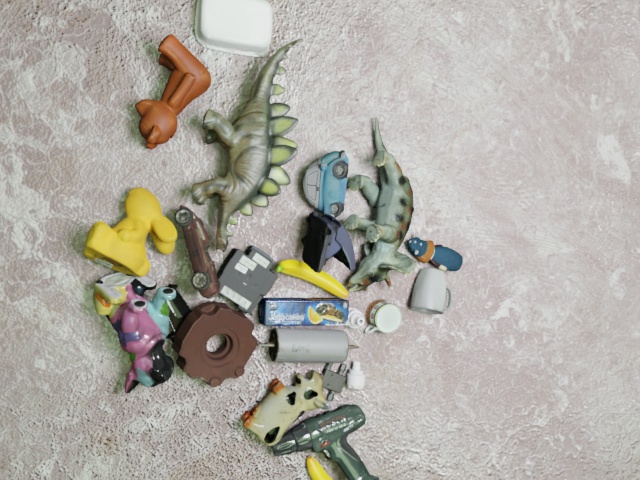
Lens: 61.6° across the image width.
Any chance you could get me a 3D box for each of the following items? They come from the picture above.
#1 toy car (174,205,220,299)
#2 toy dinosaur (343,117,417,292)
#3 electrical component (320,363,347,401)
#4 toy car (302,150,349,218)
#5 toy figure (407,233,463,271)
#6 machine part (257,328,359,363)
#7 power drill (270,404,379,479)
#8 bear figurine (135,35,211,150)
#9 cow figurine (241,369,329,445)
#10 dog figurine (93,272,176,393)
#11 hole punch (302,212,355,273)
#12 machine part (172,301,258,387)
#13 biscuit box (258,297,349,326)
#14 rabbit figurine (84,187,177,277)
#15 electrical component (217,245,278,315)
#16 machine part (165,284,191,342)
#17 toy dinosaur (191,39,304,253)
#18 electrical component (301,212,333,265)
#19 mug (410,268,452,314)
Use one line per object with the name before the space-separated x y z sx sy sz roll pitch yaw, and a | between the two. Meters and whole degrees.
toy car | -0.246 0.021 1.096 0.053 0.089 0.202 -18 75 3
toy dinosaur | 0.162 -0.072 1.261 0.192 0.131 0.404 28 71 -44
electrical component | 0.026 0.330 1.267 0.063 0.021 0.094 25 84 -19
toy car | 0.011 -0.127 1.216 0.103 0.109 0.161 8 101 2
toy figure | 0.280 0.035 1.334 0.154 0.064 0.057 20 123 -15
machine part | -0.025 0.239 1.215 0.243 0.079 0.079 7 89 -21
power drill | 0.025 0.498 1.226 0.232 0.086 0.207 -25 75 -23
bear figurine | -0.315 -0.287 1.079 0.132 0.120 0.196 42 83 -13
cow figurine | -0.067 0.371 1.201 0.127 0.085 0.195 47 74 -9
dog figurine | -0.370 0.191 1.075 0.108 0.192 0.219 -27 132 -58
hole punch | 0.024 0.006 1.153 0.092 0.142 0.115 4 105 -19
machine part | -0.219 0.219 1.136 0.179 0.056 0.179 -7 103 -29
biscuit box | -0.037 0.161 1.218 0.203 0.063 0.059 2 90 -21
rabbit figurine | -0.365 -0.024 1.066 0.162 0.122 0.173 20 63 -9
electrical component | -0.161 0.081 1.173 0.115 0.058 0.134 38 78 -19
machine part | -0.299 0.161 1.135 0.084 0.039 0.138 -24 101 -13
toy dinosaur | -0.146 -0.201 1.122 0.199 0.105 0.471 11 94 -5
electrical component | -0.003 -0.004 1.234 0.075 0.048 0.119 -33 101 -17
mug | 0.282 0.126 1.326 0.109 0.081 0.107 12 78 -16
